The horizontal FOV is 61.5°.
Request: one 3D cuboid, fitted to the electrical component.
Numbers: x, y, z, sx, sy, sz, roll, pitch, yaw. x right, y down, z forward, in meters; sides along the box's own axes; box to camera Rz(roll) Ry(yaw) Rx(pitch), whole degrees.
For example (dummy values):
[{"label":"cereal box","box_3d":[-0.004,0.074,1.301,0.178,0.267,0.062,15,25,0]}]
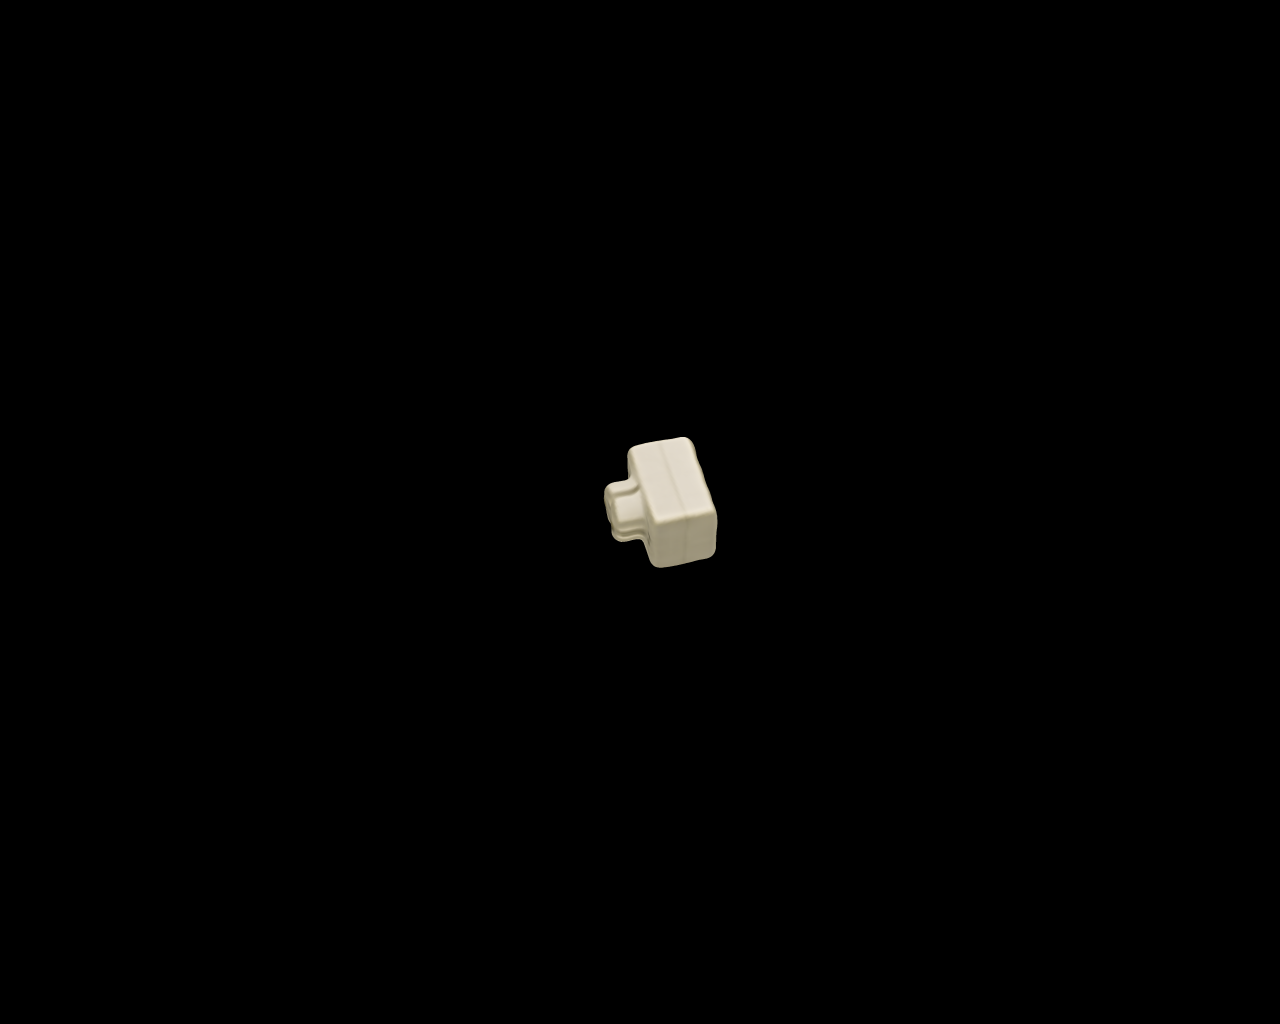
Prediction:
[{"label":"electrical component","box_3d":[0.001,-0.003,0.650,0.077,0.066,0.047,-11,-39,-9]}]
